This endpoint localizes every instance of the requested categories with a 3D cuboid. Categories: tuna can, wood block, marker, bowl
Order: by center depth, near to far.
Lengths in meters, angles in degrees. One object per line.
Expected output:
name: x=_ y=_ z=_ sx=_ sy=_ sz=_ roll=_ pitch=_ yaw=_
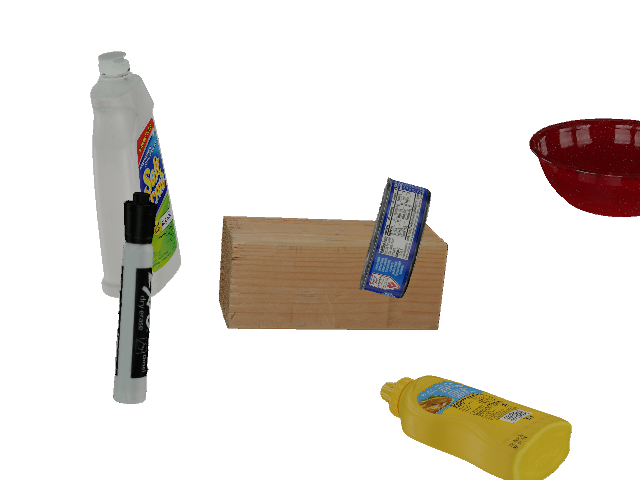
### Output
marker: x=-0.106 y=0.033 z=0.609 sx=0.020 sy=0.121 sz=0.020 roll=5 pitch=9 yaw=-1
tuna can: x=0.055 y=-0.001 z=0.791 sx=0.034 sy=0.086 sz=0.086 roll=15 pitch=0 yaw=1
bowl: x=0.274 y=-0.064 z=0.989 sx=0.162 sy=0.055 sz=0.162 roll=-2 pitch=24 yaw=1
wood block: x=0.009 y=0.032 z=1.042 sx=0.206 sy=0.091 sz=0.090 roll=2 pitch=16 yaw=-11

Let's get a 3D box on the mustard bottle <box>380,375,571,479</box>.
mustard bottle: x=0.135 y=0.172 z=1.024 sx=0.192 sy=0.058 sz=0.096 roll=16 pitch=22 yaw=41

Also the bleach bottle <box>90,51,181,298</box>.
bleach bottle: x=-0.203 y=-0.071 z=1.124 sx=0.068 sy=0.251 sz=0.102 roll=4 pitch=26 yaw=18
